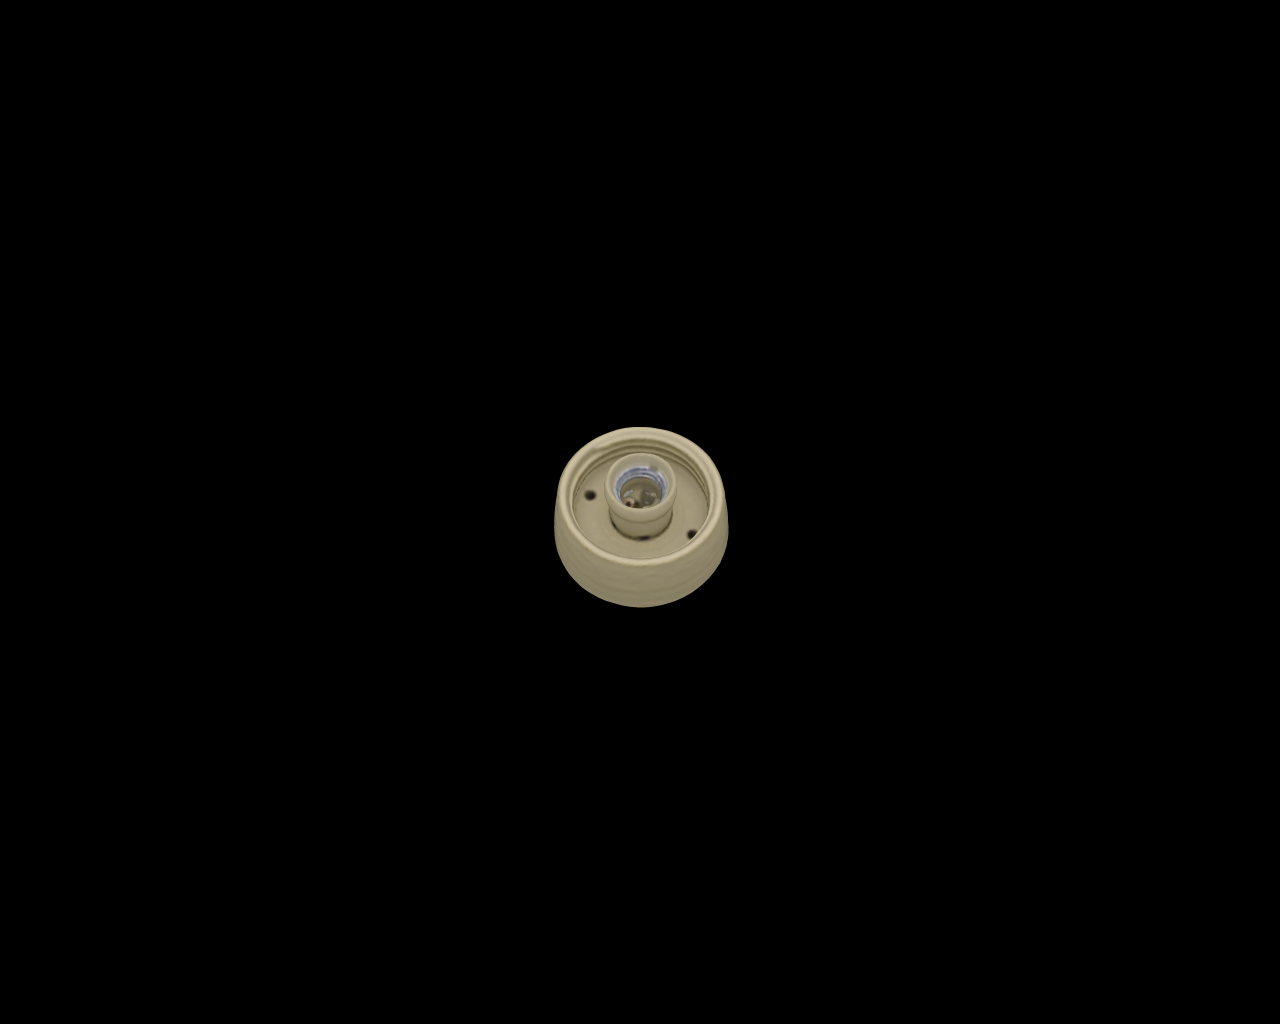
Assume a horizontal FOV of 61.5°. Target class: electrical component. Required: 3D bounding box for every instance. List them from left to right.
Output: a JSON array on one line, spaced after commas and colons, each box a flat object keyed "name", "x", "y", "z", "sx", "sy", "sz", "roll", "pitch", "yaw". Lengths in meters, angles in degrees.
[{"name": "electrical component", "x": 0.001, "y": -0.003, "z": 0.650, "sx": 0.108, "sy": 0.108, "sz": 0.060, "roll": 0, "pitch": -31, "yaw": 0}]
